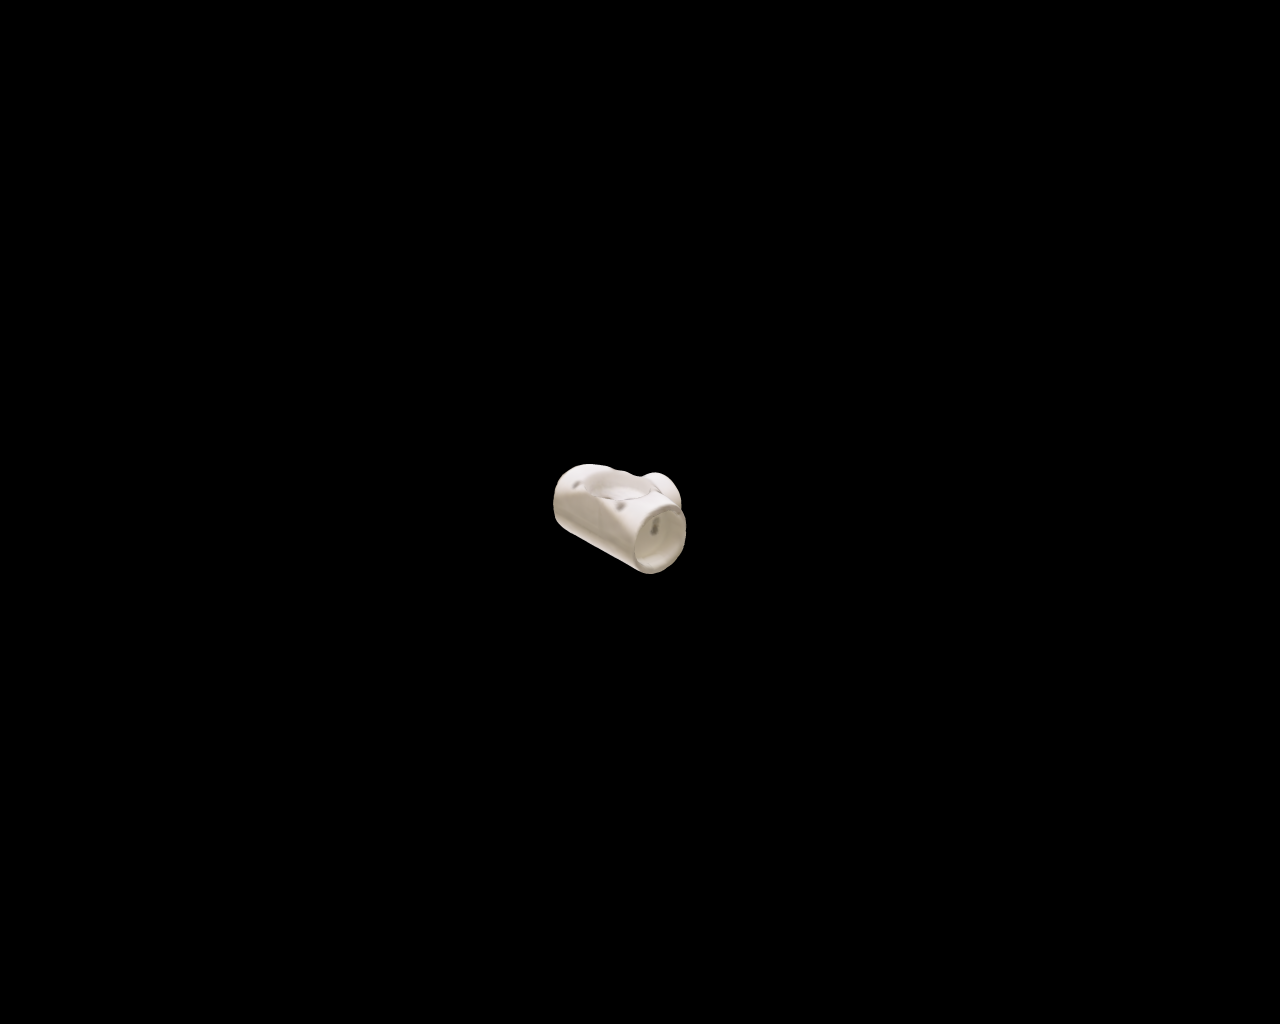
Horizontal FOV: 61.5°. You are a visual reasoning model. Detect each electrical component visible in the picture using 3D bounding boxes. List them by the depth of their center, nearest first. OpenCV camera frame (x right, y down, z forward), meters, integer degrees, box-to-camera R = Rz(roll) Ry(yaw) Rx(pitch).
[{"bbox_3d":[0.001,-0.003,0.650,0.079,0.044,0.077,-21,33,-36],"label":"electrical component"}]
